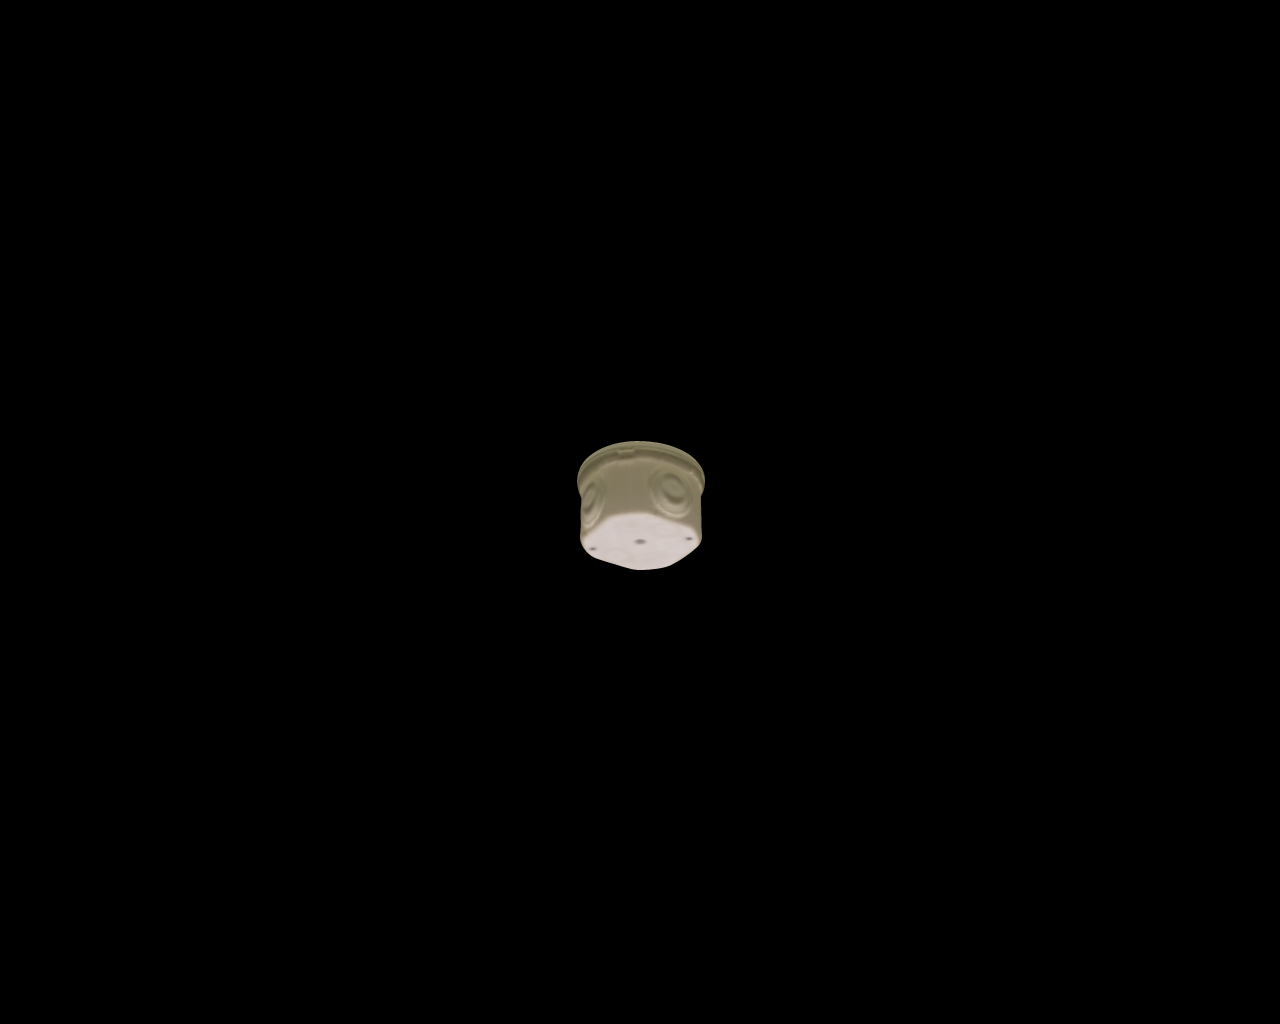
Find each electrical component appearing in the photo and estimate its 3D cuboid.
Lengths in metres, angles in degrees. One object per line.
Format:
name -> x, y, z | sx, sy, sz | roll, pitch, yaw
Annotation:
electrical component -> 0.001, -0.003, 0.650 | 0.080, 0.051, 0.080 | 0, -31, 0
